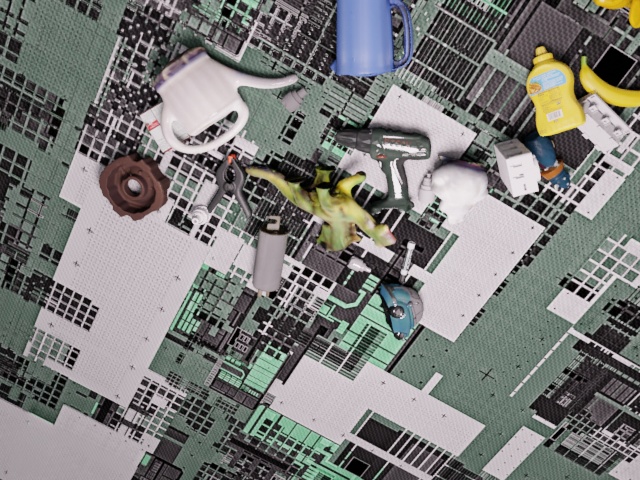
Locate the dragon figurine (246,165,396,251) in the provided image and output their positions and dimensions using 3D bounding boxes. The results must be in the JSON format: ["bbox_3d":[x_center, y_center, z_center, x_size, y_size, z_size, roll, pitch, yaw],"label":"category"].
[{"bbox_3d":[0.004,-0.065,1.282,0.412,0.124,0.237,13,130,31],"label":"dragon figurine"}]

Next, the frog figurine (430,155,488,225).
[{"bbox_3d":[0.327,-0.112,1.227,0.137,0.124,0.158,7,101,-17],"label":"frog figurine"}]

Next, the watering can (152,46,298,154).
[{"bbox_3d":[-0.244,-0.357,1.219,0.347,0.105,0.222,-35,103,4],"label":"watering can"}]
